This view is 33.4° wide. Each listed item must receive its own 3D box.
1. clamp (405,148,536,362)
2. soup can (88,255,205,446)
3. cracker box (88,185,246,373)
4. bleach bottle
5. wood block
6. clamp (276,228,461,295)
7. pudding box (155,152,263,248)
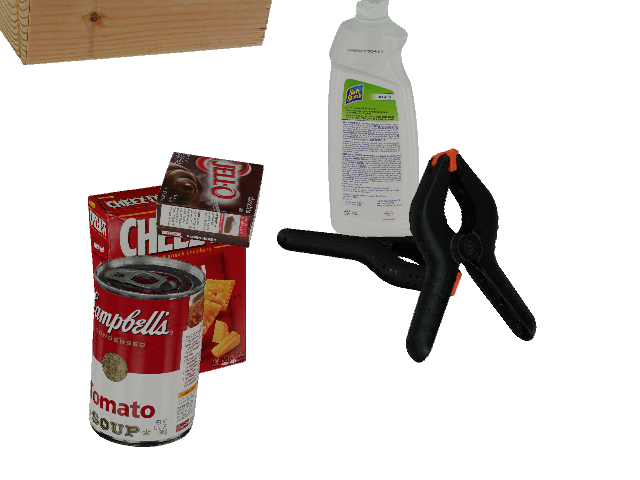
[{"bbox_3d":[0.105,0.015,0.864,0.120,0.171,0.039,-17,-1,-32],"label":"clamp"},{"bbox_3d":[-0.109,0.068,0.667,0.068,0.102,0.068,6,18,-2],"label":"soup can"},{"bbox_3d":[-0.167,0.049,1.195,0.163,0.214,0.072,-10,23,-28],"label":"cracker box"},{"bbox_3d":[0.059,-0.127,1.089,0.102,0.251,0.068,0,30,0],"label":"bleach bottle"},{"bbox_3d":[-0.147,-0.207,0.852,0.205,0.091,0.090,-11,44,-31],"label":"wood block"},{"bbox_3d":[0.063,0.010,1.250,0.210,0.036,0.164,32,38,23],"label":"clamp"},{"bbox_3d":[-0.103,-0.040,1.003,0.090,0.039,0.113,7,31,-2],"label":"pudding box"}]
